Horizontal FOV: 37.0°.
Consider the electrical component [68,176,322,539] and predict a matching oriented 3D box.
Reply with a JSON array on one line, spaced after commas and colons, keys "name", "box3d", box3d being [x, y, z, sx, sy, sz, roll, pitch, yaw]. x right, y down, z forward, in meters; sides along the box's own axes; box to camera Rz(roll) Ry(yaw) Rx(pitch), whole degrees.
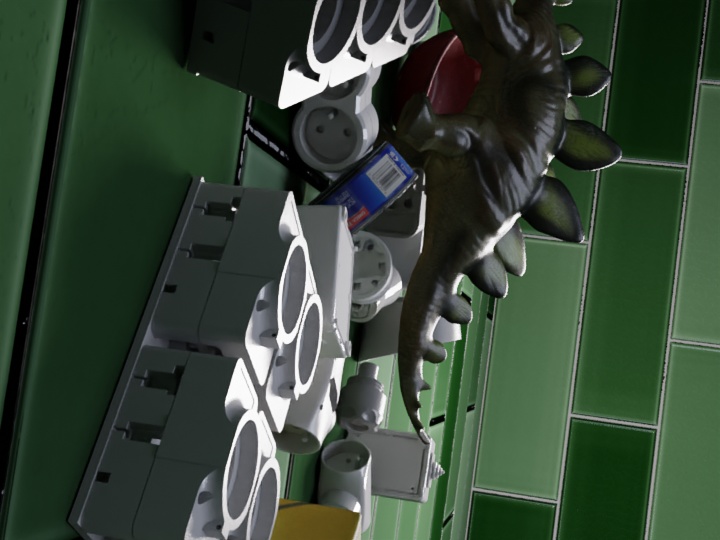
[{"name": "electrical component", "box3d": [-0.069, 0.061, 0.537, 0.105, 0.060, 0.186, 80, 20, -56]}]

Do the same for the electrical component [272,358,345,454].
[{"name": "electrical component", "box3d": [-0.037, 0.094, 0.757, 0.079, 0.043, 0.077, 82, 19, -52]}]

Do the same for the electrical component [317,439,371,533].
[{"name": "electrical component", "box3d": [-0.016, 0.200, 0.927, 0.079, 0.043, 0.077, -66, 160, -55]}]

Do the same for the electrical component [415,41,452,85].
[{"name": "electrical component", "box3d": [0.088, -0.214, 1.155, 0.078, 0.058, 0.057, -26, 125, -60]}]

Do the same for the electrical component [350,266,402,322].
[{"name": "electrical component", "box3d": [0.007, 0.021, 0.946, 0.065, 0.044, 0.044, -43, 139, -65]}]

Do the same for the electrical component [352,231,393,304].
[{"name": "electrical component", "box3d": [0.000, 0.000, 0.864, 0.047, 0.055, 0.055, 54, 44, -79]}]

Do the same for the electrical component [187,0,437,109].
[{"name": "electrical component", "box3d": [-0.015, -0.147, 0.552, 0.150, 0.062, 0.089, -38, 148, -55]}]

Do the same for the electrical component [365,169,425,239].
[{"name": "electrical component", "box3d": [0.036, -0.080, 0.994, 0.059, 0.054, 0.095, -34, 130, -75]}]

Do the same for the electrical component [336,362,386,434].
[{"name": "electrical component", "box3d": [0.003, 0.114, 0.972, 0.043, 0.043, 0.062, 80, 19, -55]}]

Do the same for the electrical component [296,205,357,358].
[{"name": "electrical component", "box3d": [-0.037, 0.002, 0.677, 0.061, 0.061, 0.096, 74, 18, -64]}]

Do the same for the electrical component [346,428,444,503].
[{"name": "electrical component", "box3d": [0.034, 0.188, 1.034, 0.061, 0.096, 0.061, 61, 38, -73]}]

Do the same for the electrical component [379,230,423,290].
[{"name": "electrical component", "box3d": [0.052, -0.031, 1.080, 0.108, 0.060, 0.108, 7, 90, -79]}]

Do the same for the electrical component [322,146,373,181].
[{"name": "electrical component", "box3d": [-0.008, -0.094, 0.806, 0.040, 0.040, 0.046, 78, 17, -58]}]

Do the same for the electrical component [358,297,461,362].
[{"name": "electrical component", "box3d": [0.048, 0.058, 1.040, 0.099, 0.099, 0.064, 18, 73, -78]}]

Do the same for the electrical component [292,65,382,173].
[{"name": "electrical component", "box3d": [-0.011, -0.141, 0.727, 0.073, 0.052, 0.138, -56, 152, -67]}]
